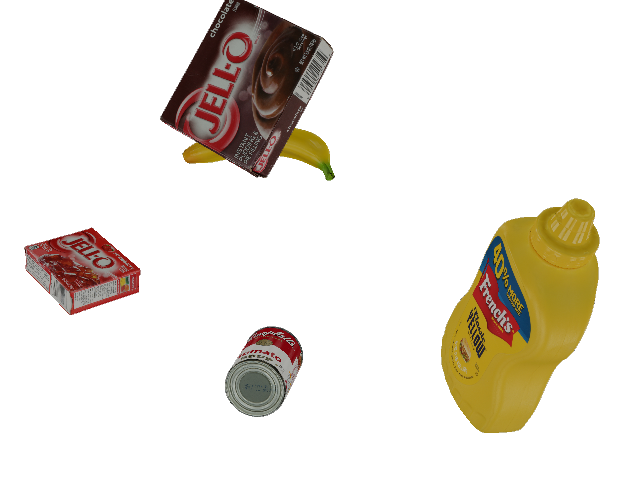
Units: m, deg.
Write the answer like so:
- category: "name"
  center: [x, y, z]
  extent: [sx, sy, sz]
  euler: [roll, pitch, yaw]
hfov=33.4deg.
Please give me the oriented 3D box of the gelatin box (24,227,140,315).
- category: "gelatin box"
  center: [-0.221, 0.026, 0.989]
  extent: [0.073, 0.030, 0.089]
  euler: [-18, 40, -37]

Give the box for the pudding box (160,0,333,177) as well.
- category: "pudding box"
  center: [-0.055, -0.117, 0.804]
  extent: [0.090, 0.113, 0.039]
  euler: [30, 0, 22]

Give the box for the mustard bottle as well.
- category: "mustard bottle"
  center: [0.136, 0.041, 0.704]
  extent: [0.058, 0.096, 0.192]
  euler: [0, -39, -16]

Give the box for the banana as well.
- category: "banana"
  center: [-0.070, -0.115, 1.320]
  extent: [0.198, 0.037, 0.069]
  euler: [6, 39, 16]

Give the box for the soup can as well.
- category: "soup can"
  center: [-0.062, 0.143, 1.173]
  extent: [0.068, 0.068, 0.102]
  euler: [0, 15, 10]
